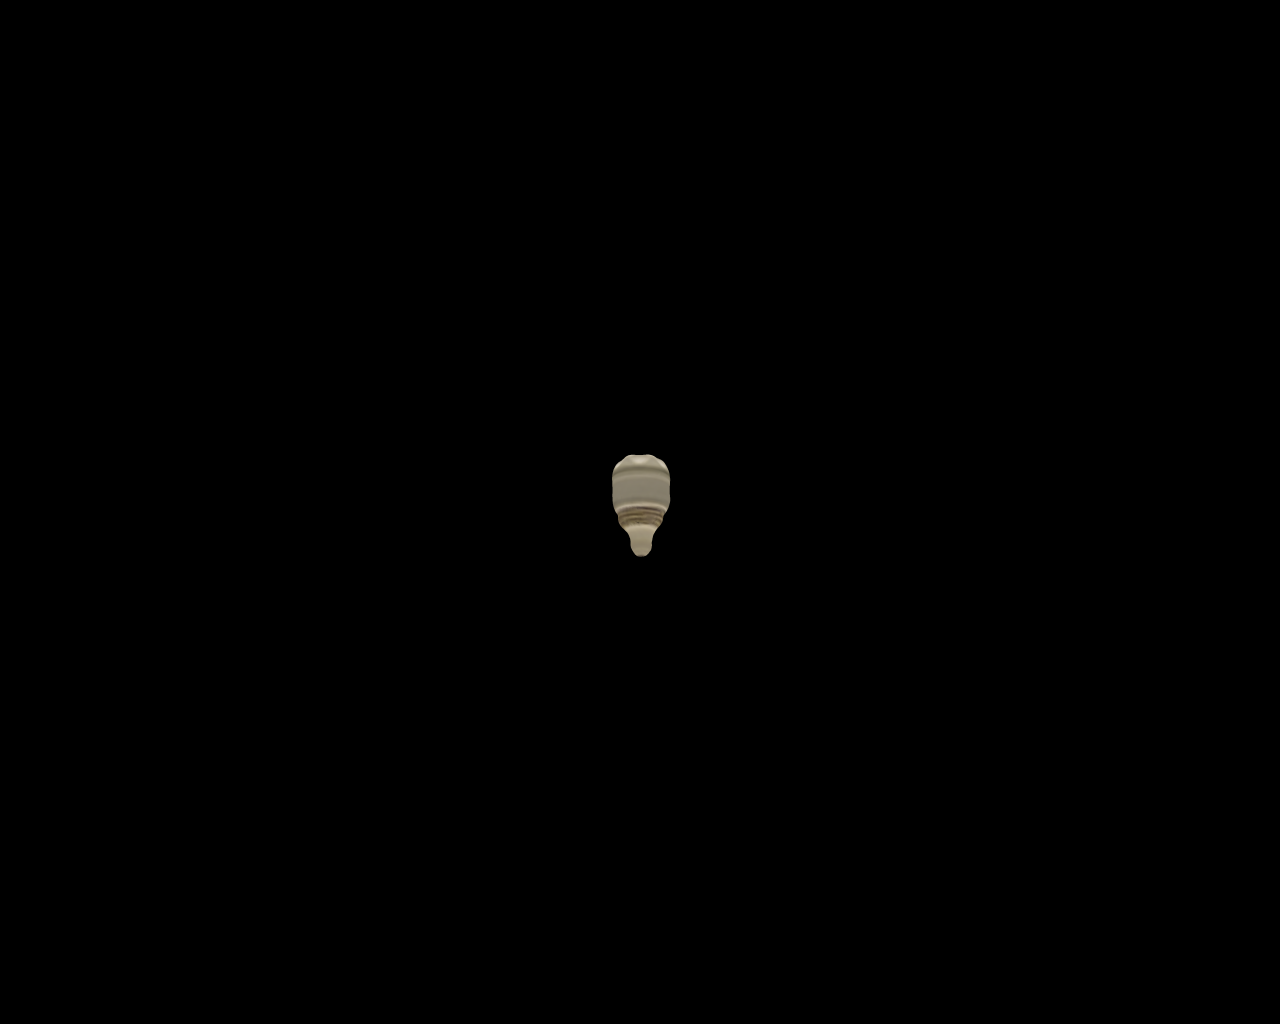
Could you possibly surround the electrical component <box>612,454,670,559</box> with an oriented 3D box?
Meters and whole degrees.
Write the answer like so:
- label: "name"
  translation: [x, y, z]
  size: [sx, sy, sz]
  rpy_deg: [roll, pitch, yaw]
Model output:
- label: "electrical component"
  translation: [0.001, -0.003, 0.650]
  size: [0.035, 0.061, 0.035]
  rpy_deg: [0, -16, 0]
